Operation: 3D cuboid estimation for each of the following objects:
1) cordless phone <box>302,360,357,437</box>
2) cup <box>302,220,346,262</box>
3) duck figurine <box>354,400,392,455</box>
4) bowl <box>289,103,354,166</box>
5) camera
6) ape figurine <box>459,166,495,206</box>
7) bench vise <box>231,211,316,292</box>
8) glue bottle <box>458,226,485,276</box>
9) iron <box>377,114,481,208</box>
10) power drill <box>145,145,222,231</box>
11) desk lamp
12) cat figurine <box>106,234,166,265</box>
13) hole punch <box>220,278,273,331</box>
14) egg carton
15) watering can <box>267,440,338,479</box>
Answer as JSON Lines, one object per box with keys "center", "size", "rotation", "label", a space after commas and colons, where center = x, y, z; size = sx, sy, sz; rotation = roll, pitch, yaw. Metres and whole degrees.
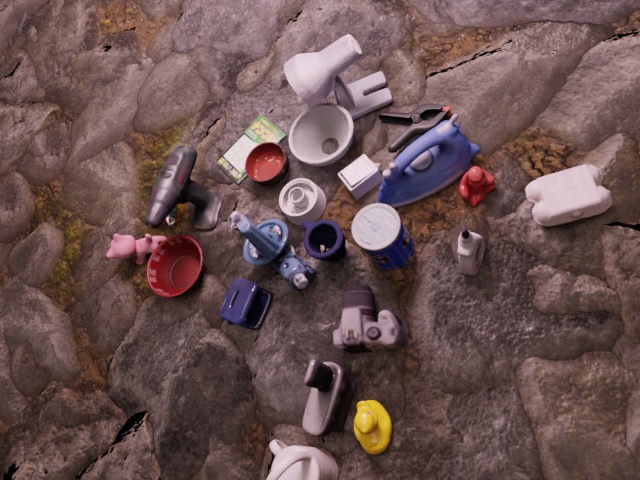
{"center": [-0.007, 0.307, 1.125], "size": [0.094, 0.185, 0.148], "rotation": [8, 73, 24], "label": "cordless phone"}
{"center": [0.012, 0.005, 1.289], "size": [0.092, 0.095, 0.117], "rotation": [-48, 61, -2], "label": "cup"}
{"center": [0.095, 0.364, 1.119], "size": [0.077, 0.086, 0.104], "rotation": [-16, 65, 15], "label": "duck figurine"}
{"center": [0.012, -0.245, 1.399], "size": [0.167, 0.075, 0.167], "rotation": [-8, 67, 19], "label": "bowl"}
{"center": [0.094, 0.160, 1.192], "size": [0.143, 0.101, 0.137], "rotation": [-9, 67, 18], "label": "camera"}
{"center": [0.331, -0.125, 1.217], "size": [0.077, 0.092, 0.076], "rotation": [-8, 67, 19], "label": "ape figurine"}
{"center": [-0.099, 0.013, 1.257], "size": [0.206, 0.220, 0.121], "rotation": [26, 81, 28], "label": "bench vise"}
{"center": [0.294, 0.011, 1.131], "size": [0.037, 0.173, 0.078], "rotation": [12, 75, 25], "label": "glue bottle"}
{"center": [0.215, -0.170, 1.252], "size": [0.258, 0.142, 0.118], "rotation": [-36, 61, 5], "label": "iron"}
{"center": [-0.329, -0.103, 1.400], "size": [0.075, 0.209, 0.230], "rotation": [2, 71, 22], "label": "power drill"}
{"center": [0.043, -0.384, 1.362], "size": [0.203, 0.214, 0.118], "rotation": [-22, 63, 12], "label": "desk lamp"}
{"center": [-0.474, 0.014, 1.462], "size": [0.127, 0.118, 0.067], "rotation": [-18, 64, 14], "label": "cat figurine"}
{"center": [-0.180, 0.145, 1.311], "size": [0.100, 0.091, 0.109], "rotation": [16, 76, 26], "label": "hole punch"}
{"center": [0.497, -0.087, 1.150], "size": [0.150, 0.070, 0.107], "rotation": [-17, 64, 14], "label": "egg carton"}
{"center": [-0.035, 0.444, 1.077], "size": [0.172, 0.194, 0.101], "rotation": [15, 76, 26], "label": "watering can"}
